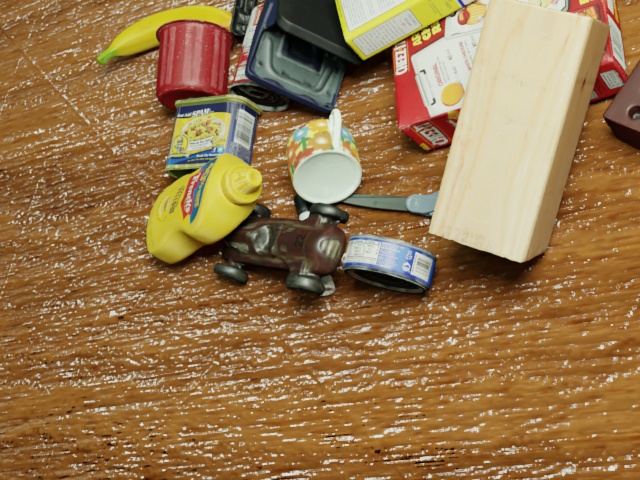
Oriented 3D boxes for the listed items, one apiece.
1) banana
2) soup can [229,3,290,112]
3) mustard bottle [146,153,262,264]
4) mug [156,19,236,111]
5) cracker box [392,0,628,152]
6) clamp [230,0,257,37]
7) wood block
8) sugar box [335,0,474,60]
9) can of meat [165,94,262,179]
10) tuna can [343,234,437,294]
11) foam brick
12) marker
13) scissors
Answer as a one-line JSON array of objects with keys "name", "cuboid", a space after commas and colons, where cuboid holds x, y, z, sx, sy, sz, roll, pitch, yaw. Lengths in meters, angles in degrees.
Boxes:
[{"name": "banana", "cuboid": [-0.177, -0.253, 1.298, 0.198, 0.037, 0.069, -11, 49, 26]}, {"name": "soup can", "cuboid": [-0.055, -0.203, 1.186, 0.069, 0.068, 0.102, 4, 72, 34]}, {"name": "mustard bottle", "cuboid": [-0.115, -0.039, 1.113, 0.192, 0.058, 0.096, -22, 43, 54]}, {"name": "mug", "cuboid": [-0.151, -0.194, 1.239, 0.117, 0.093, 0.081, -25, 59, 58]}, {"name": "cracker box", "cuboid": [0.179, -0.193, 1.031, 0.214, 0.072, 0.164, -16, 62, 28]}, {"name": "clamp", "cuboid": [-0.080, -0.331, 1.221, 0.039, 0.120, 0.171, 8, 54, 7]}, {"name": "wood block", "cuboid": [0.172, -0.095, 0.920, 0.090, 0.090, 0.206, 19, 104, 22]}, {"name": "sugar box", "cuboid": [0.100, -0.257, 1.038, 0.176, 0.048, 0.093, -24, 57, 19]}, {"name": "can of meat", "cuboid": [-0.121, -0.111, 1.197, 0.102, 0.057, 0.084, -1, 72, 33]}, {"name": "tuna can", "cuboid": [0.065, 0.023, 1.004, 0.086, 0.086, 0.034, 7, 77, 34]}, {"name": "foam brick", "cuboid": [0.296, -0.120, 0.937, 0.053, 0.051, 0.078, 33, 90, 37]}, {"name": "marker", "cuboid": [-0.007, 0.001, 1.100, 0.020, 0.020, 0.121, -27, 58, 21]}, {"name": "scissors", "cuboid": [0.110, -0.050, 1.048, 0.202, 0.016, 0.096, 25, 88, 36]}]
